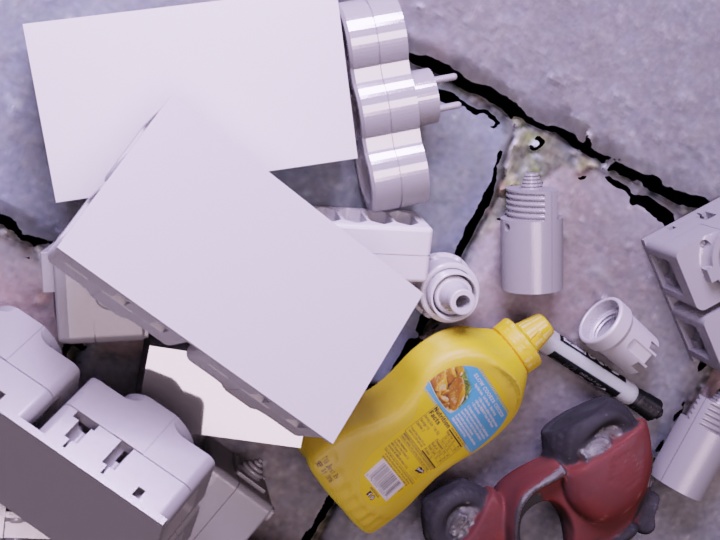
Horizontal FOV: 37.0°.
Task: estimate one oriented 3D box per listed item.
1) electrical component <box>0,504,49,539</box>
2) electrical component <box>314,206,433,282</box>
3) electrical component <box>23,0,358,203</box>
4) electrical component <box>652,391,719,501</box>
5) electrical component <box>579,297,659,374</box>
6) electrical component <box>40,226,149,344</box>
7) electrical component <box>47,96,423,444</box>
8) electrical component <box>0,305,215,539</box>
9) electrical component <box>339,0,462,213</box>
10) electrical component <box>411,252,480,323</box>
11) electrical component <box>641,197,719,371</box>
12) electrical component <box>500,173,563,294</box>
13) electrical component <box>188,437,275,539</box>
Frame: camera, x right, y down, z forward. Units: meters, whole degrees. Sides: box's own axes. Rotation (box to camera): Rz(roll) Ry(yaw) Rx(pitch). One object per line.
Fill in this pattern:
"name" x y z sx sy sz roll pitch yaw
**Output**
"electrical component" -0.224 0.167 0.705 0.121 0.079 0.063 5 78 -12
"electrical component" 0.000 0.000 0.727 0.083 0.047 0.075 2 107 -12
"electrical component" -0.104 -0.112 0.677 0.186 0.060 0.105 -9 103 -10
"electrical component" 0.255 0.127 0.805 0.043 0.043 0.081 26 95 -15
"electrical component" 0.188 0.048 0.779 0.046 0.040 0.040 38 91 -22
"electrical component" -0.164 0.008 0.670 0.061 0.096 0.061 -3 101 -10
"electrical component" -0.072 0.004 0.624 0.186 0.060 0.105 38 70 -16
"electrical component" -0.183 0.103 0.648 0.186 0.060 0.105 32 138 8
"electrical component" 0.031 -0.112 0.709 0.074 0.052 0.138 -12 103 -9
"electrical component" 0.062 0.015 0.735 0.048 0.062 0.048 -2 101 -11
"electrical component" 0.317 -0.014 0.781 0.186 0.060 0.105 -28 105 -5
"electrical component" 0.119 -0.027 0.748 0.043 0.043 0.081 -4 102 -11
"electrical component" -0.105 0.160 0.729 0.061 0.062 0.096 40 91 -15
